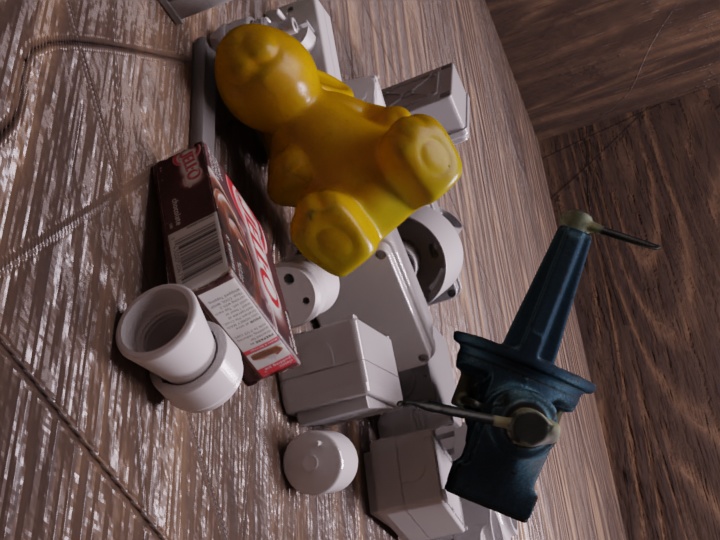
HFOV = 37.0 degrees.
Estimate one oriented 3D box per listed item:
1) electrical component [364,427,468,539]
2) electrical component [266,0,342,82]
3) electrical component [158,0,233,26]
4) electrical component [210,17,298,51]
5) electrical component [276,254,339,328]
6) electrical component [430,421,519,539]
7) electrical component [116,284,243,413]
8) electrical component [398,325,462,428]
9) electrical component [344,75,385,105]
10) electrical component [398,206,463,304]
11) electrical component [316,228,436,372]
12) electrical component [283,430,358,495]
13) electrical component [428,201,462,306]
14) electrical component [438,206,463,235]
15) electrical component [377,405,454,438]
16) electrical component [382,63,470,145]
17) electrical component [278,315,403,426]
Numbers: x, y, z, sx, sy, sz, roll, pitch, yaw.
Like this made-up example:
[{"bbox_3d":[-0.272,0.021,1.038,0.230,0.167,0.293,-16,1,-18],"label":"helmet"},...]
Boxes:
[{"bbox_3d":[0.045,0.175,0.854,0.096,0.061,0.061,59,20,-55],"label":"electrical component"},{"bbox_3d":[-0.054,-0.190,0.898,0.076,0.047,0.083,43,34,-62],"label":"electrical component"},{"bbox_3d":[-0.132,-0.260,0.664,0.186,0.060,0.105,54,25,-52],"label":"electrical component"},{"bbox_3d":[-0.074,-0.165,0.770,0.035,0.061,0.035,-17,90,-75],"label":"electrical component"},{"bbox_3d":[-0.042,0.014,0.731,0.055,0.045,0.045,-31,105,-74],"label":"electrical component"},{"bbox_3d":[0.103,0.234,0.980,0.186,0.060,0.105,-81,152,-60],"label":"electrical component"},{"bbox_3d":[-0.088,0.040,0.536,0.055,0.045,0.045,58,21,-46],"label":"electrical component"},{"bbox_3d":[0.051,0.095,0.972,0.099,0.048,0.099,48,29,-59],"label":"electrical component"},{"bbox_3d":[-0.002,-0.122,1.002,0.096,0.061,0.061,70,16,-44],"label":"electrical component"},{"bbox_3d":[0.038,-0.011,0.950,0.064,0.099,0.099,-46,119,-66],"label":"electrical component"},{"bbox_3d":[0.006,0.024,0.831,0.057,0.078,0.113,-83,153,-63],"label":"electrical component"},{"bbox_3d":[-0.020,0.125,0.700,0.078,0.040,0.040,26,50,-70],"label":"electrical component"},{"bbox_3d":[0.045,-0.021,1.018,0.057,0.078,0.113,-71,142,-70],"label":"electrical component"},{"bbox_3d":[0.068,-0.023,1.121,0.043,0.081,0.043,28,21,-12],"label":"electrical component"},{"bbox_3d":[0.048,0.130,0.899,0.035,0.061,0.035,-16,90,-75],"label":"electrical component"},{"bbox_3d":[0.062,-0.168,1.174,0.108,0.109,0.056,-79,147,-60],"label":"electrical component"},{"bbox_3d":[-0.011,0.076,0.744,0.096,0.062,0.061,37,39,-66],"label":"electrical component"}]
